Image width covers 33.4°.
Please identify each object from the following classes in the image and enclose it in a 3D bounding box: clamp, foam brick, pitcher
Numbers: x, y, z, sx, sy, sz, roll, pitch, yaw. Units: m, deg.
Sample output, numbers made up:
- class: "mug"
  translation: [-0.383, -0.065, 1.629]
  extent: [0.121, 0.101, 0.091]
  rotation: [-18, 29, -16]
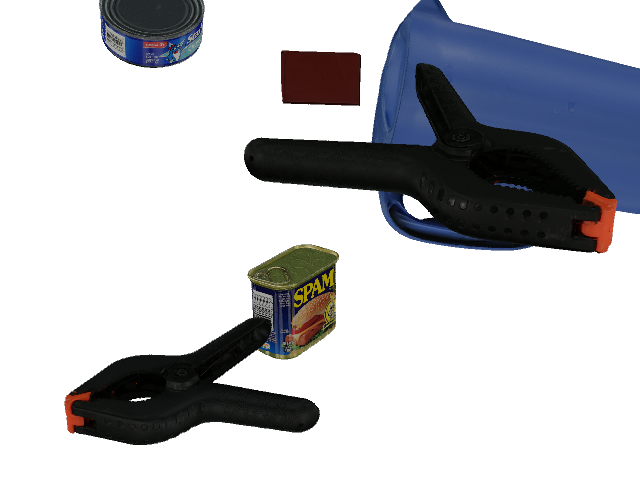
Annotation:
- class: "clamp"
  translation: [-0.094, 0.100, 0.761]
  extent: [0.171, 0.039, 0.120]
  rotation: [-2, 26, -12]
- class: "clamp"
  translation: [0.069, -0.041, 0.611]
  extent: [0.164, 0.036, 0.210]
  rotation: [-25, 39, -29]
- class: "foam brick"
  translation: [0.000, -0.162, 1.065]
  extent: [0.078, 0.051, 0.053]
  rotation: [1, 12, -4]
- class: "pitcher"
  translation: [0.162, -0.080, 0.824]
  extent: [0.242, 0.149, 0.145]
  rotation: [10, 43, -5]

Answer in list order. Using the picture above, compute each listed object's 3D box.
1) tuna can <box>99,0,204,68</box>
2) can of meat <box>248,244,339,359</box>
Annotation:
- class: "tuna can"
  translation: [-0.140, -0.182, 0.887]
  extent: [0.086, 0.086, 0.034]
  rotation: [0, -41, -9]
- class: "can of meat"
  translation: [-0.026, 0.062, 1.083]
  extent: [0.058, 0.084, 0.101]
  rotation: [15, 27, 32]
